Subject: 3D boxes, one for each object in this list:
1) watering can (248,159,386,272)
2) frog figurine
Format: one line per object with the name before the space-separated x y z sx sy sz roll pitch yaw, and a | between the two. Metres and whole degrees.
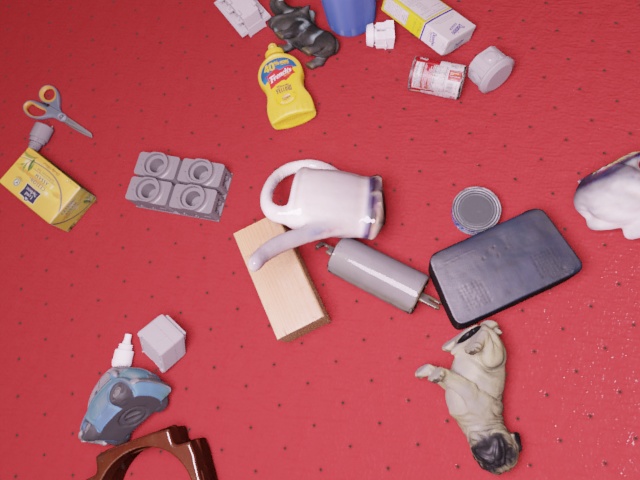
watering can | 0.003 -0.045 0.886 0.224 0.101 0.356 8 36 1
frog figurine | 0.516 -0.053 0.865 0.135 0.123 0.161 -33 78 33
